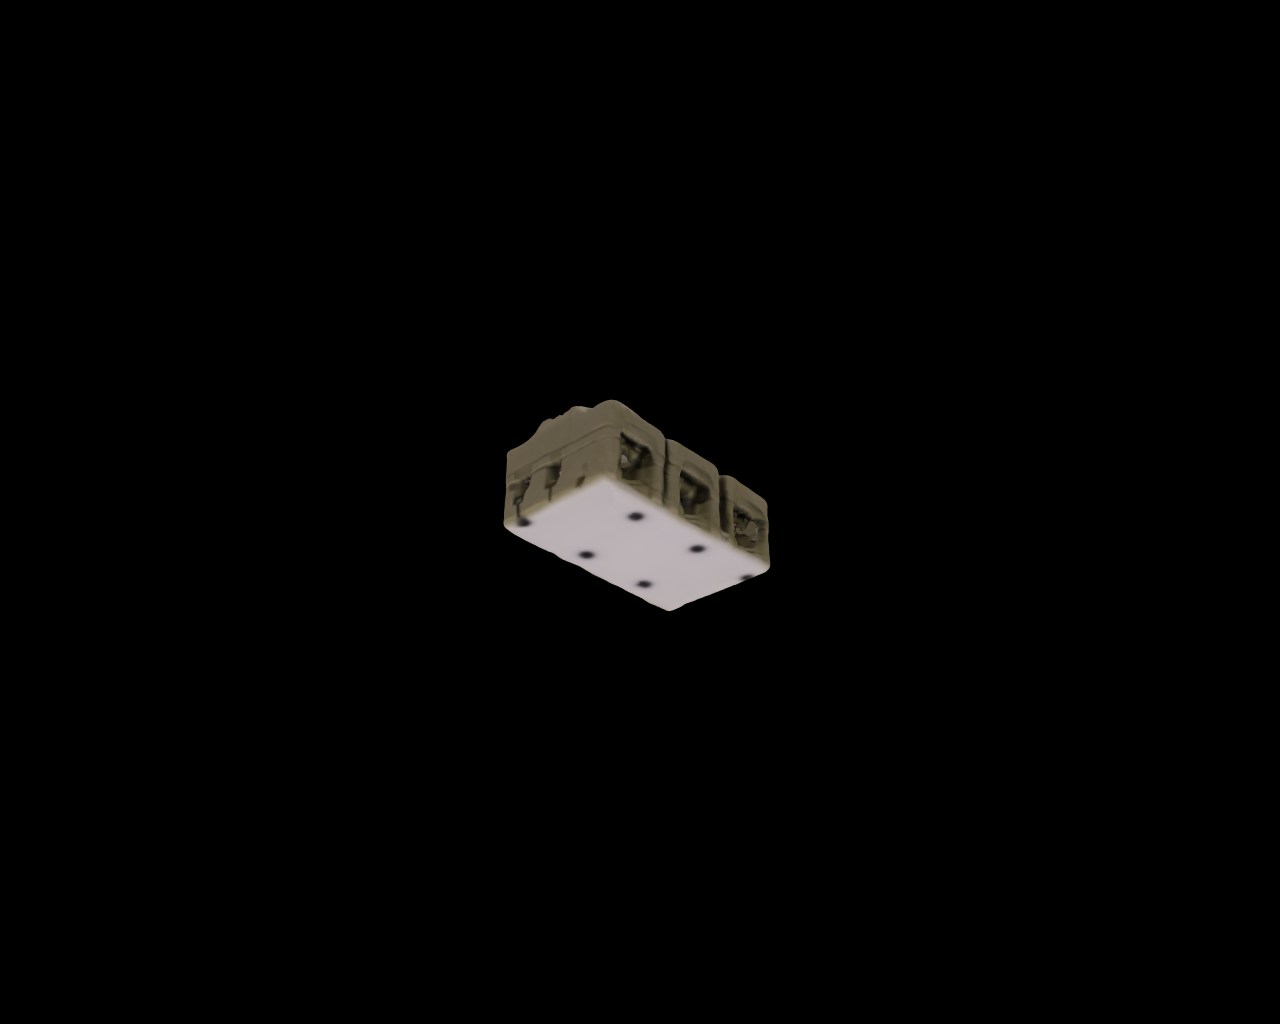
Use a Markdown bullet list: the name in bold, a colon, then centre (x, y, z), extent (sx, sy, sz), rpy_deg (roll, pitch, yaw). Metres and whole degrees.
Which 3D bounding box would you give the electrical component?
- **electrical component**: centre (0.001, -0.003, 0.650), extent (0.089, 0.062, 0.150), rpy_deg (-24, -38, 34)
